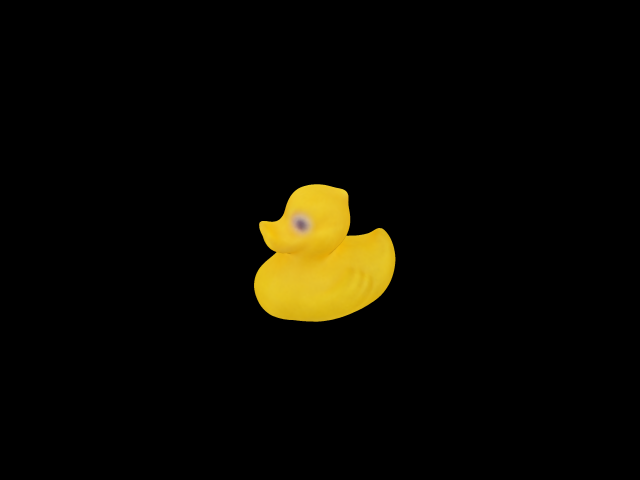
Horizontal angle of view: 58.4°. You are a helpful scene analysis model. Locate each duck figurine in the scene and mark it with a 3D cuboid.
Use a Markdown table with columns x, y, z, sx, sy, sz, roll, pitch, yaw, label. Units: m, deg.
| x | y | z | sx | sy | sz | roll | pitch | yaw | label |
| --- | --- | --- | --- | --- | --- | --- | --- | --- | --- |
| 0.004 | 0.001 | 0.400 | 0.105 | 0.086 | 0.077 | -11 | 35 | -15 | duck figurine |
